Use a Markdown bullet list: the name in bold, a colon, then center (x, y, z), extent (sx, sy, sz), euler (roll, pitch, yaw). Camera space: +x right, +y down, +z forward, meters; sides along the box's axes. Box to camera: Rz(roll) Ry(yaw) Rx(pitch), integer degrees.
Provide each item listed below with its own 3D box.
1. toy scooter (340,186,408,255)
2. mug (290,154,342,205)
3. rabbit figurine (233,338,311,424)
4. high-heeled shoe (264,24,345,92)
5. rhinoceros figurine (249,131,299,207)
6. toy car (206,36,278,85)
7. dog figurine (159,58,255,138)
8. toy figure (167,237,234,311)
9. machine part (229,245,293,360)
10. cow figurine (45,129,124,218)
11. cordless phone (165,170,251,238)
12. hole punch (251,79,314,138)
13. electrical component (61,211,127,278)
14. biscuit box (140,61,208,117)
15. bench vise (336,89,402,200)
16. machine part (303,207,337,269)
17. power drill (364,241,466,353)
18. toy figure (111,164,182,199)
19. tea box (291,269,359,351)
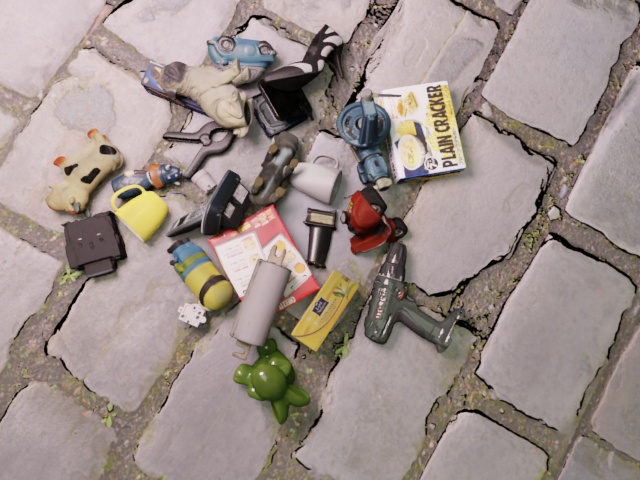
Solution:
- **toy scooter**: center (0.103, -0.031, 1.189), extent (0.135, 0.183, 0.075), euler (-35, 43, 14)
- **mug**: center (-0.008, -0.146, 1.219), extent (0.107, 0.080, 0.109), euler (17, 85, 8)
- **rabbit figurine**: center (-0.104, 0.298, 1.107), extent (0.121, 0.170, 0.159), euler (-37, 85, -7)
- **high-heeled shoe**: center (-0.039, -0.421, 1.213), extent (0.249, 0.086, 0.145), euler (-17, 83, -37)
- **rhinoceros figurine**: center (-0.095, -0.160, 1.198), extent (0.073, 0.112, 0.190), euler (23, 69, -8)
- **toy car**: center (-0.183, -0.411, 1.241), extent (0.162, 0.109, 0.102), euler (3, 106, -14)
- **dog figurine**: center (-0.249, -0.302, 1.165), extent (0.191, 0.121, 0.172), euler (-5, 82, 11)
- **toy figure**: center (-0.260, 0.075, 1.165), extent (0.082, 0.089, 0.180), euler (-34, 80, -16)
- **machine part**: center (-0.121, 0.129, 1.107), extent (0.079, 0.079, 0.243), euler (20, 84, -1)
- **cow figurine**: center (-0.521, -0.137, 1.189), extent (0.195, 0.085, 0.127), euler (-44, 81, -8)
- **cordless phone**: center (-0.254, -0.066, 1.191), extent (0.088, 0.184, 0.147), euler (51, 38, -31)
- **hole punch**: center (-0.093, -0.309, 1.242), extent (0.116, 0.092, 0.142), euler (-25, 81, -37)
- **electrical component**: center (-0.493, 0.014, 1.180), extent (0.115, 0.058, 0.134), euler (-18, 83, -4)
- **biscuit box**: center (-0.303, -0.337, 1.235), extent (0.203, 0.063, 0.059), euler (21, 84, 0)
- **bench vise**: center (0.104, -0.225, 1.166), extent (0.129, 0.240, 0.223), euler (-6, 67, 0)
- **machine part**: center (-0.003, -0.004, 1.222), extent (0.084, 0.039, 0.139), euler (6, 80, -11)
- **power drill**: center (0.212, 0.141, 1.193), extent (0.207, 0.086, 0.232), euler (26, 83, -4)
- **toy figure**: center (-0.386, -0.137, 1.203), extent (0.154, 0.064, 0.058), euler (-18, 70, -5)
- **tea box**: center (0.010, 0.152, 1.171), extent (0.068, 0.098, 0.169), euler (35, 84, 2)
